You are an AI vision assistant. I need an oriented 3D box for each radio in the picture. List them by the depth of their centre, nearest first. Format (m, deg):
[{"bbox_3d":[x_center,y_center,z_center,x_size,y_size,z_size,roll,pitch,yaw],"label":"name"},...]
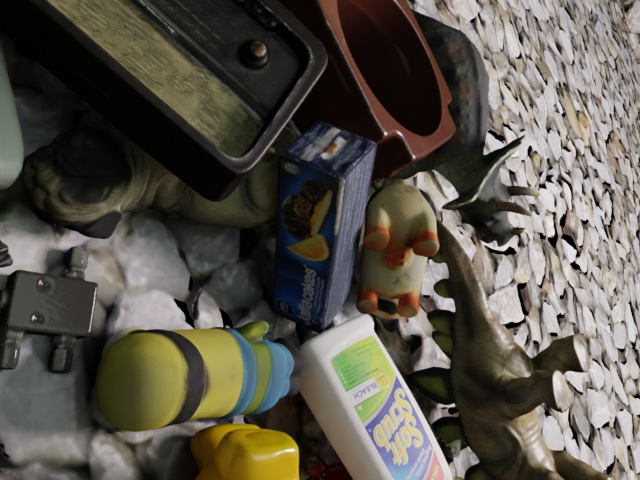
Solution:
[{"bbox_3d":[-0.113,-0.147,0.365,0.229,0.073,0.131,41,63,-12],"label":"radio"}]

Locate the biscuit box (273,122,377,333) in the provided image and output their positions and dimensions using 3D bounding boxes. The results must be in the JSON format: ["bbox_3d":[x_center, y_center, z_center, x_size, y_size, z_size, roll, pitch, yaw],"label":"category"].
[{"bbox_3d":[-0.001,-0.001,0.488,0.063,0.059,0.202,-50,156,-41],"label":"biscuit box"}]

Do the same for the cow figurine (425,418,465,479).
[{"bbox_3d":[0.106,0.236,0.608,0.167,0.068,0.098,35,51,-33],"label":"cow figurine"}]

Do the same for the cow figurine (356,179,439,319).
[{"bbox_3d":[0.078,0.019,0.586,0.194,0.086,0.127,90,9,-47],"label":"cow figurine"}]

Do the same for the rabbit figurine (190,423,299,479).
[{"bbox_3d":[-0.106,0.218,0.384,0.173,0.122,0.162,2,86,-31],"label":"rabbit figurine"}]

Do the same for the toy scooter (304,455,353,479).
[{"bbox_3d":[0.033,0.276,0.512,0.183,0.075,0.135,34,28,-48],"label":"toy scooter"}]

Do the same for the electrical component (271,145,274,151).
[{"bbox_3d":[-0.048,-0.096,0.551,0.102,0.078,0.045,42,75,-22],"label":"electrical component"}]

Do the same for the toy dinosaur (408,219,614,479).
[{"bbox_3d":[0.203,0.171,0.627,0.105,0.199,0.471,-4,82,-46],"label":"toy dinosaur"}]

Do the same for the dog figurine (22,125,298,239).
[{"bbox_3d":[-0.119,-0.038,0.448,0.172,0.121,0.190,51,59,-11],"label":"dog figurine"}]

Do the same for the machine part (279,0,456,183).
[{"bbox_3d":[0.043,-0.165,0.542,0.201,0.087,0.201,-37,101,-50],"label":"machine part"}]

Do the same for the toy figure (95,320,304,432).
[{"bbox_3d":[-0.088,0.104,0.431,0.180,0.089,0.082,10,64,-41],"label":"toy figure"}]

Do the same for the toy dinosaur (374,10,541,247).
[{"bbox_3d":[0.160,-0.183,0.697,0.131,0.192,0.404,-6,83,-48],"label":"toy dinosaur"}]

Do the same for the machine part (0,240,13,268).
[{"bbox_3d":[-0.260,-0.033,0.335,0.084,0.039,0.138,-30,101,-41],"label":"machine part"}]

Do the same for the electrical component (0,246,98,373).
[{"bbox_3d":[-0.196,0.047,0.386,0.063,0.021,0.094,19,65,-40],"label":"electrical component"}]
